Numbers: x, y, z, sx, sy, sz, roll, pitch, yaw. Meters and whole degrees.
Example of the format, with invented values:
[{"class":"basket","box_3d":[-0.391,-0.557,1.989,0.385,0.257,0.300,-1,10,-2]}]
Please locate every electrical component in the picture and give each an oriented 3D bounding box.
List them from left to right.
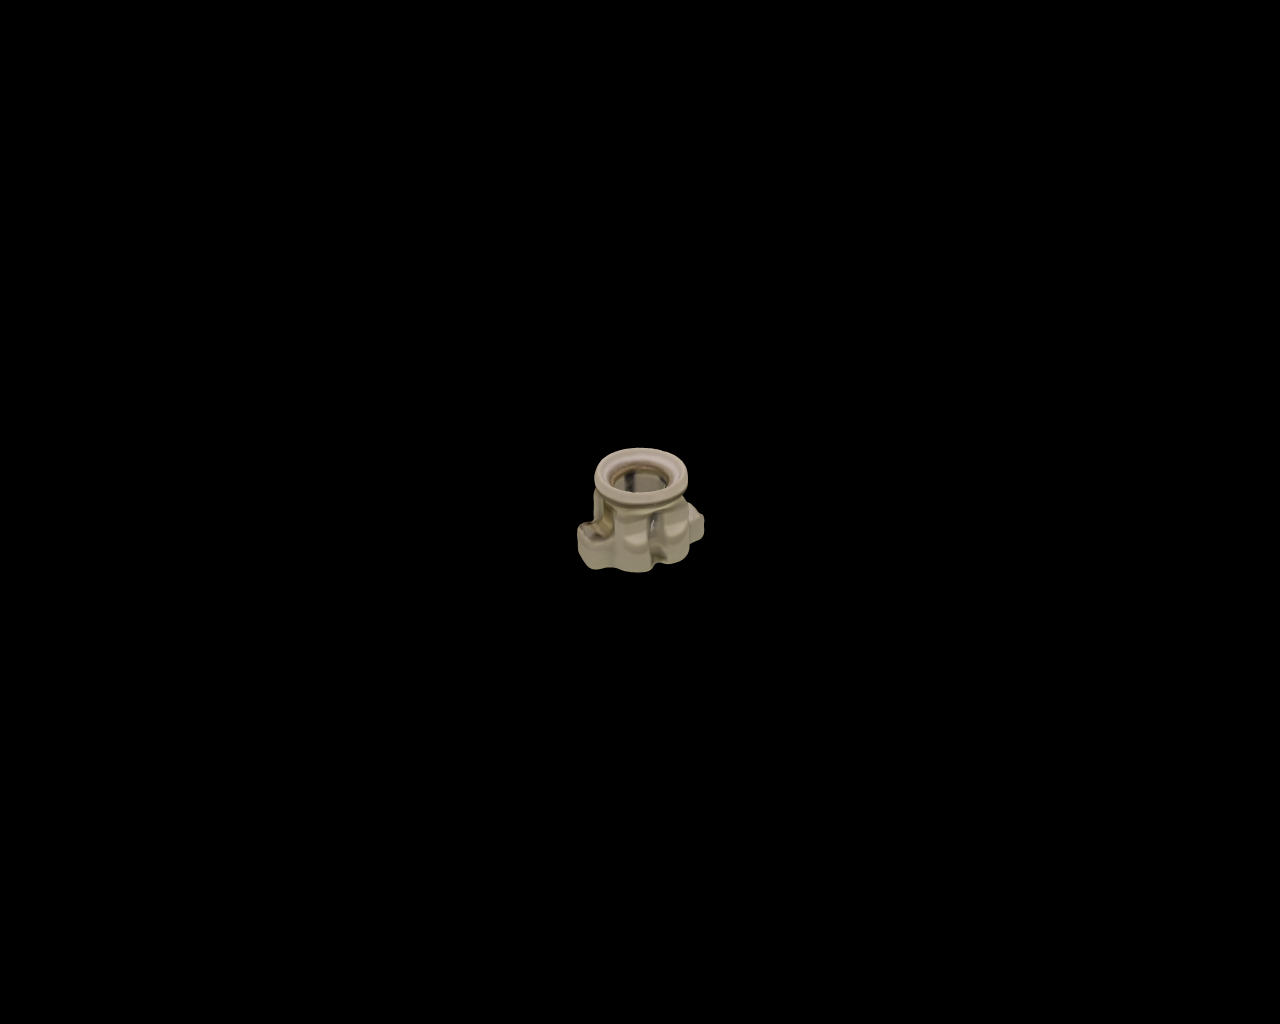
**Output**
[{"class":"electrical component","box_3d":[0.001,-0.003,0.650,0.078,0.056,0.058,-14,36,-20]}]
